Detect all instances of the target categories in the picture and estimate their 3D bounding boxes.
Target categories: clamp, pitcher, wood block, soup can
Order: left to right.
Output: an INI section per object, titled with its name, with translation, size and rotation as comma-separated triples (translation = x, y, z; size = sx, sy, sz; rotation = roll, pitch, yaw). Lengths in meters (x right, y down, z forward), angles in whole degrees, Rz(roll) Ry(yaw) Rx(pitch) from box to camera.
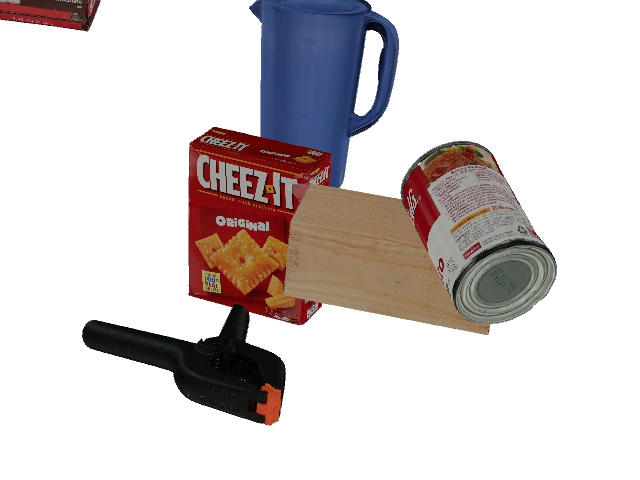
[clamp]
translation = -0.086, 0.100, 0.921
size = 0.164, 0.036, 0.210
rotation = -9, 21, -39
[pitcher]
translation = -0.004, -0.181, 1.317
size = 0.144, 0.243, 0.149
rotation = -10, 29, -28
[wood block]
translation = 0.076, 0.017, 1.068
size = 0.206, 0.090, 0.090
rotation = 11, 30, 8
[soup can]
translation = 0.098, -0.006, 0.672
size = 0.068, 0.069, 0.102
rotation = 0, 41, -20

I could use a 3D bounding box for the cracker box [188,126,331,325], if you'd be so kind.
[cracker box]
translation = -0.078, -0.015, 1.311
size = 0.164, 0.214, 0.072
rotation = 14, 30, 20

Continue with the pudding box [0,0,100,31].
[pudding box]
translation = -0.231, -0.223, 0.908
size = 0.090, 0.039, 0.113
rotation = 7, 36, -5
